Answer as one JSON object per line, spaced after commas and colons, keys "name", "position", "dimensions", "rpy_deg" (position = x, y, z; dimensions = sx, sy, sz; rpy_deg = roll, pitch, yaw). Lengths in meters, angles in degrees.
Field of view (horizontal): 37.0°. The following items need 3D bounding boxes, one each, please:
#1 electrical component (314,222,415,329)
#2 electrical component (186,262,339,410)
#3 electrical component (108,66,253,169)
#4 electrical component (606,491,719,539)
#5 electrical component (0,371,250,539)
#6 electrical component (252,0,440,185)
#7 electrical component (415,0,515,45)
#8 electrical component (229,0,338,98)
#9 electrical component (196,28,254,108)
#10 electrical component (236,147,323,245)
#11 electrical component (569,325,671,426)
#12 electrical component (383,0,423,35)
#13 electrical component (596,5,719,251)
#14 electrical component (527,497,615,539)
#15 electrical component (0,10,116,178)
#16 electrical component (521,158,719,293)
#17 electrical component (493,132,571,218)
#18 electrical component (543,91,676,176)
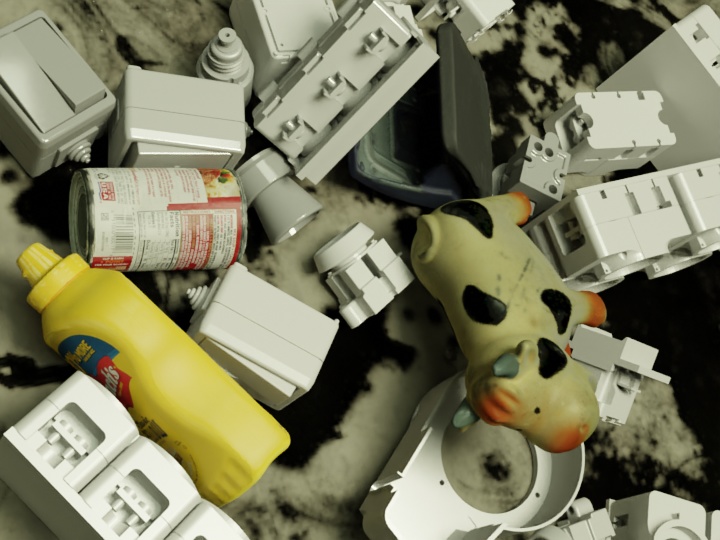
{"name": "electrical component", "position": [0.000, 0.000, 0.759], "dimensions": [0.066, 0.048, 0.055], "rpy_deg": [-41, 98, -31]}
{"name": "electrical component", "position": [-0.074, 0.045, 0.698], "dimensions": [0.096, 0.062, 0.061], "rpy_deg": [30, 61, -11]}
{"name": "electrical component", "position": [-0.119, -0.091, 0.730], "dimensions": [0.096, 0.062, 0.061], "rpy_deg": [5, 69, -23]}
{"name": "electrical component", "position": [0.227, 0.260, 0.752], "dimensions": [0.105, 0.060, 0.186], "rpy_deg": [20, 63, -17]}
{"name": "electrical component", "position": [-0.134, 0.136, 0.618], "dimensions": [0.150, 0.089, 0.062], "rpy_deg": [47, 59, -2]}
{"name": "electrical component", "position": [-0.014, -0.128, 0.739], "dimensions": [0.063, 0.121, 0.078], "rpy_deg": [40, 15, -23]}
{"name": "electrical component", "position": [0.090, -0.225, 0.890], "dimensions": [0.081, 0.042, 0.063], "rpy_deg": [-40, 91, -30]}
{"name": "electrical component", "position": [-0.057, -0.180, 0.798], "dimensions": [0.062, 0.061, 0.096], "rpy_deg": [-9, 67, -25]}
{"name": "electrical component", "position": [-0.095, -0.141, 0.755], "dimensions": [0.040, 0.078, 0.040], "rpy_deg": [4, 66, -8]}
{"name": "electrical component", "position": [-0.060, -0.052, 0.752], "dimensions": [0.045, 0.045, 0.055], "rpy_deg": [-36, 88, -31]}
{"name": "electrical component", "position": [0.181, 0.078, 0.796], "dimensions": [0.042, 0.081, 0.063], "rpy_deg": [19, 90, -40]}
{"name": "electrical component", "position": [0.018, -0.192, 0.843], "dimensions": [0.066, 0.048, 0.055], "rpy_deg": [-10, 83, -28]}
{"name": "electrical component", "position": [0.304, -0.117, 0.909], "dimensions": [0.060, 0.105, 0.186], "rpy_deg": [-36, 88, -31]}
{"name": "electrical component", "position": [0.148, 0.198, 0.750], "dimensions": [0.055, 0.048, 0.066], "rpy_deg": [-9, 74, -35]}
{"name": "electrical component", "position": [-0.205, -0.111, 0.698], "dimensions": [0.062, 0.061, 0.096], "rpy_deg": [-40, 90, -31]}
{"name": "electrical component", "position": [0.221, -0.030, 0.837], "dimensions": [0.186, 0.105, 0.060], "rpy_deg": [-13, 76, -28]}
{"name": "electrical component", "position": [0.130, -0.068, 0.839], "dimensions": [0.048, 0.055, 0.066], "rpy_deg": [24, 62, -14]}
{"name": "electrical component", "position": [0.204, -0.112, 0.890], "dimensions": [0.089, 0.056, 0.050], "rpy_deg": [-6, 73, -26]}
